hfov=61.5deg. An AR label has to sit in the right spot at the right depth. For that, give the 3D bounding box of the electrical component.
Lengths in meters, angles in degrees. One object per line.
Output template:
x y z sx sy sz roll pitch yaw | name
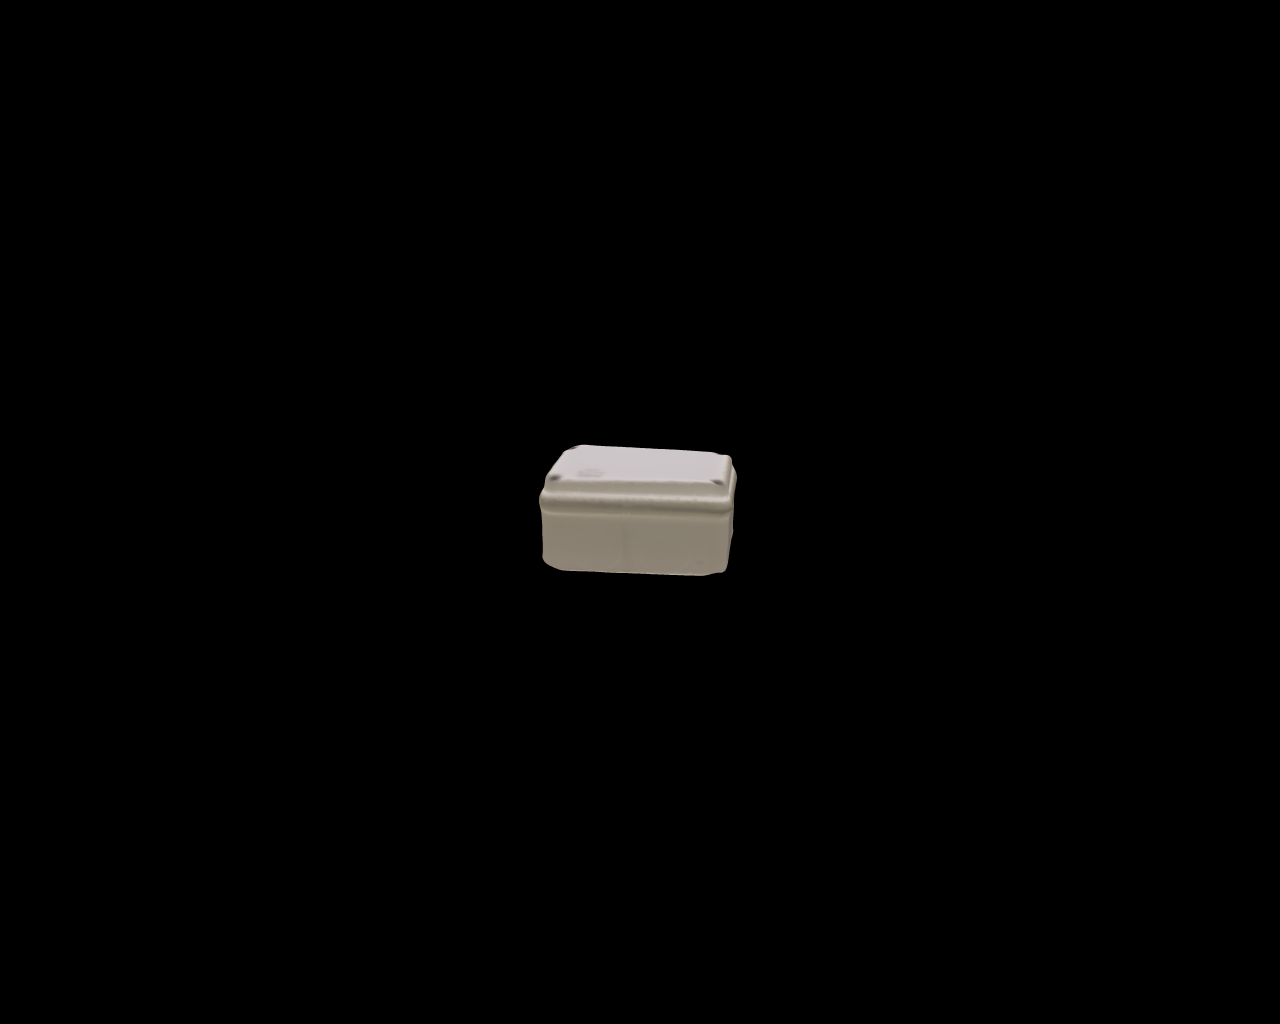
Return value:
0.001 -0.003 0.650 0.113 0.057 0.078 3 20 7 | electrical component
